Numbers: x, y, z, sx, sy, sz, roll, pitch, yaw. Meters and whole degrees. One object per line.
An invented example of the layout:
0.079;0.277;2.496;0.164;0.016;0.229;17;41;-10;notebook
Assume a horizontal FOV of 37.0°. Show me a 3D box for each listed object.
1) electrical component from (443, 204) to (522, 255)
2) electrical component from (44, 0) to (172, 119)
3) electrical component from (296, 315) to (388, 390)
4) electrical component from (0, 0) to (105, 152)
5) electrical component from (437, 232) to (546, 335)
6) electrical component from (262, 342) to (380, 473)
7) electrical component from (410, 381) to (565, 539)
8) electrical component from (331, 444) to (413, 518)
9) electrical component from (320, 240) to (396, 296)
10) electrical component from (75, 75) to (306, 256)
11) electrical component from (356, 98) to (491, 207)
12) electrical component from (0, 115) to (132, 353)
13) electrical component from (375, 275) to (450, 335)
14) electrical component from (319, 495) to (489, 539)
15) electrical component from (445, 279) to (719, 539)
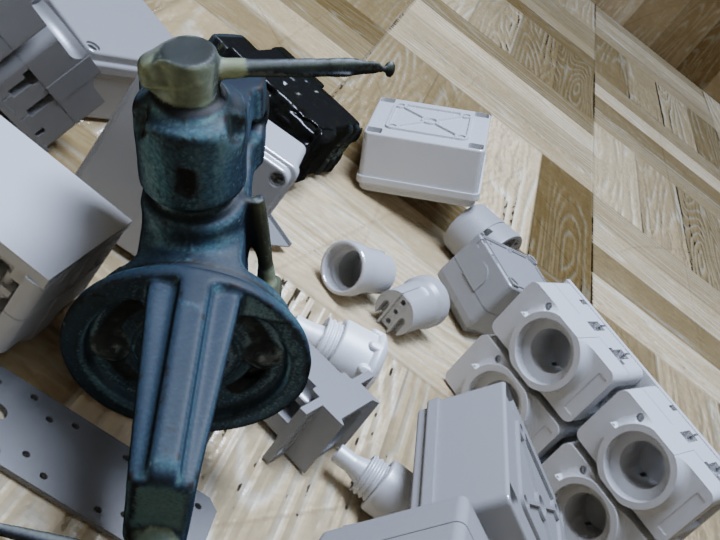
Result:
0.107;-0.025;0.951;0.047;0.055;0.055;47;27;24;electrical component
-0.192;-0.162;0.772;0.108;0.056;0.109;51;28;22;electrical component
-0.017;0.050;0.682;0.062;0.048;0.048;28;27;-8;electrical component
-0.221;-0.157;0.615;0.105;0.060;0.186;49;-6;17;electrical component
0.118;0.021;0.890;0.096;0.061;0.061;21;33;-46;electrical component
-0.032;0.075;0.624;0.064;0.042;0.081;45;26;14;electrical component
0.074;0.137;0.596;0.108;0.056;0.108;-78;146;-61;electrical component
0.011;0.122;0.613;0.061;0.035;0.035;37;26;2;electrical component
0.000;0.000;0.788;0.046;0.040;0.040;8;40;-55;electrical component
-0.107;-0.058;0.660;0.109;0.108;0.056;35;23;-10;electrical component
0.060;-0.109;0.970;0.109;0.056;0.108;10;27;5;electrical component
-0.208;-0.036;0.546;0.150;0.061;0.089;39;26;-2;electrical component
0.038;0.027;0.795;0.040;0.040;0.046;49;34;18;electrical component
0.018;0.154;0.512;0.061;0.096;0.061;64;20;-19;electrical component
0.152;0.109;0.737;0.060;0.105;0.186;3;44;-51;electrical component
